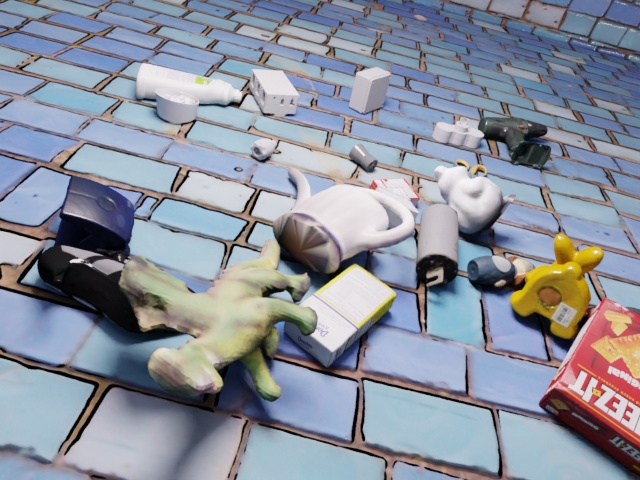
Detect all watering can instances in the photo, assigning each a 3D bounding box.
[{"bbox_3d":[0.003,-0.048,0.960,0.350,0.102,0.227,23,42,38],"label":"watering can"}]

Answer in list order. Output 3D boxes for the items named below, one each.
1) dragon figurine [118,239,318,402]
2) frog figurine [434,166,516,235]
[{"bbox_3d":[-0.141,0.070,0.694,0.241,0.120,0.418,25,20,-22],"label":"dragon figurine"},{"bbox_3d":[0.302,-0.093,1.081,0.159,0.124,0.135,38,-21,0],"label":"frog figurine"}]
